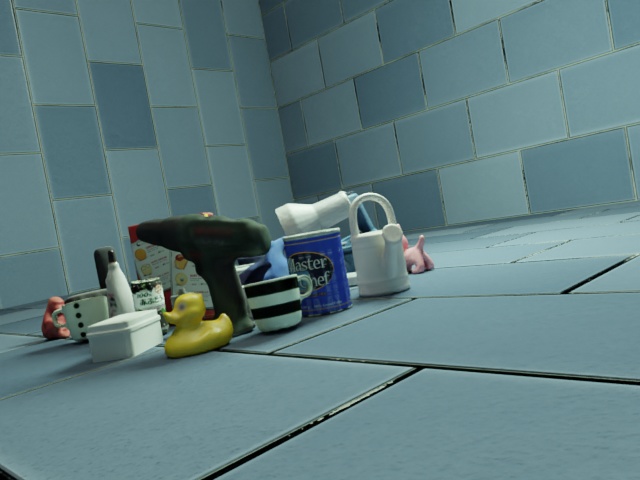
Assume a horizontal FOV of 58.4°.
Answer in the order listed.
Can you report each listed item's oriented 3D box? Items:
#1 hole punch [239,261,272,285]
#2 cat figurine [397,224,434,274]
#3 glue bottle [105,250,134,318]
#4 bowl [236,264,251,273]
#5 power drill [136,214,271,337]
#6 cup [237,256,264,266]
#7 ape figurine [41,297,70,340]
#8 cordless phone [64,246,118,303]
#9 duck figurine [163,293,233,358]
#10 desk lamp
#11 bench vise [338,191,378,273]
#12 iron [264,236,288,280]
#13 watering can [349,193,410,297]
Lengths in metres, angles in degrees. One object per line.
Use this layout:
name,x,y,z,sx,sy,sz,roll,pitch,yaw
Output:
hole punch,-0.163,0.099,1.289,0.100,0.091,0.109,-9,2,23
cat figurine,0.196,0.020,1.348,0.127,0.118,0.067,-8,3,42
glue bottle,-0.443,0.107,1.254,0.077,0.173,0.037,-8,3,44
bowl,-0.231,0.111,1.510,0.167,0.075,0.167,-10,2,1
power drill,-0.185,0.055,0.943,0.229,0.208,0.076,-9,2,13
cup,-0.174,0.086,1.660,0.118,0.095,0.091,-10,2,-15
ape figurine,-0.587,0.173,1.281,0.076,0.092,0.078,-9,2,26
cordless phone,-0.544,0.114,1.381,0.148,0.185,0.094,-11,3,-29
duck figurine,-0.184,0.121,0.850,0.105,0.086,0.077,-11,2,-30
desk lamp,0.012,0.005,1.319,0.203,0.213,0.118,-10,2,0
bench vise,0.108,-0.021,1.468,0.121,0.220,0.208,-8,3,35
iron,-0.032,0.043,1.491,0.258,0.141,0.118,-10,2,-8
watering can,0.113,0.005,1.098,0.101,0.194,0.172,-12,3,-37
